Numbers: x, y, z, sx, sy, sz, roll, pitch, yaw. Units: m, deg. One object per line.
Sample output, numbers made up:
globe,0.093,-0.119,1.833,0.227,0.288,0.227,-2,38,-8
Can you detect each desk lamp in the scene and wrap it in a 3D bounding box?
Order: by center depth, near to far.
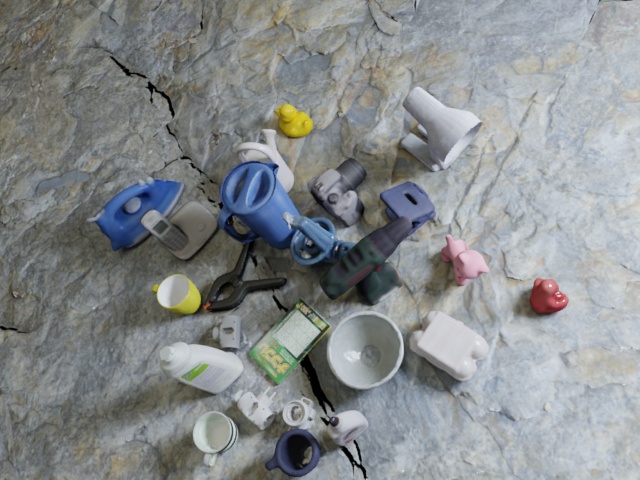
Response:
desk lamp,0.268,-0.247,1.314,0.118,0.214,0.202,-44,61,-4

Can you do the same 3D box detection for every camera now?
camera,0.056,-0.130,1.395,0.137,0.101,0.142,-45,61,-5

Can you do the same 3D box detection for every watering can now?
watering can,-0.144,-0.196,1.436,0.100,0.194,0.172,-17,63,11

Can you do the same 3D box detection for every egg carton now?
egg carton,0.267,0.217,1.188,0.150,0.069,0.107,30,78,27

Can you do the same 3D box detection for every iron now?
iron,-0.494,-0.097,1.535,0.258,0.142,0.118,-42,61,-4

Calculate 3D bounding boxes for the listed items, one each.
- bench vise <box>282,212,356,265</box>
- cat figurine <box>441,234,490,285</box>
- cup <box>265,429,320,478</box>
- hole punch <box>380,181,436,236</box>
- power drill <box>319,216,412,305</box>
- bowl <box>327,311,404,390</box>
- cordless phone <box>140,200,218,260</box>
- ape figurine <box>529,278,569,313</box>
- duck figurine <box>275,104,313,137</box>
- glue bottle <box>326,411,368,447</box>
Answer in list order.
bench vise,0.013,-0.006,1.285,0.207,0.220,0.121,-3,66,17
cat figurine,0.307,0.040,1.227,0.067,0.118,0.127,-32,61,2
cup,-0.047,0.445,1.173,0.117,0.095,0.091,-28,61,4
hole punch,0.204,-0.084,1.332,0.101,0.091,0.108,-38,61,-1
power drill,0.113,0.057,1.230,0.229,0.209,0.075,-36,61,0
bowl,0.102,0.241,1.228,0.167,0.075,0.167,-7,65,15
cordless phone,-0.356,-0.045,1.442,0.094,0.185,0.148,35,81,28
ape figurine,0.462,0.107,1.162,0.076,0.092,0.077,-27,61,5
duck figurine,-0.073,-0.327,1.534,0.104,0.086,0.077,23,76,26
glue bottle,0.045,0.368,1.133,0.078,0.173,0.037,-43,61,-4
